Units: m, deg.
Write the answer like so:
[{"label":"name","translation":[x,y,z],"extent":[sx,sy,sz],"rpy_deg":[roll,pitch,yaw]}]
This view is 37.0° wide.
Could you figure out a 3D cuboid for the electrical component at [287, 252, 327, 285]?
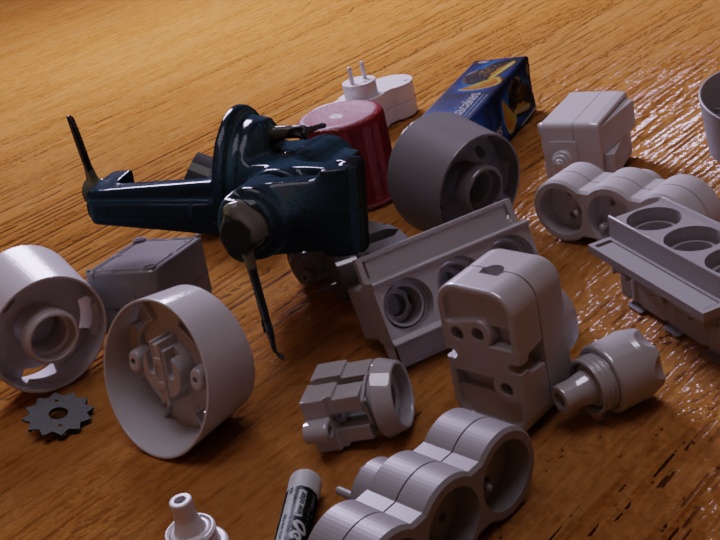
[{"label":"electrical component","translation":[-0.039,-0.011,0.858],"extent":[0.040,0.040,0.078],"rpy_deg":[-8,26,10]}]

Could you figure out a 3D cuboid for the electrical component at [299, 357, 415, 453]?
[{"label":"electrical component","translation":[0.000,0.079,0.650],"extent":[0.055,0.048,0.066],"rpy_deg":[-12,24,20]}]

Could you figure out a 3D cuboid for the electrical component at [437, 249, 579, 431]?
[{"label":"electrical component","translation":[0.089,0.039,0.632],"extent":[0.054,0.095,0.059],"rpy_deg":[12,35,42]}]

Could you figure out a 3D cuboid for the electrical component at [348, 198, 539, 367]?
[{"label":"electrical component","translation":[0.058,0.009,0.742],"extent":[0.121,0.078,0.063],"rpy_deg":[-22,5,-19]}]

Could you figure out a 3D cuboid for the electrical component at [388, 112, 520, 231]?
[{"label":"electrical component","translation":[0.078,-0.073,0.865],"extent":[0.099,0.099,0.064],"rpy_deg":[-28,36,-29]}]

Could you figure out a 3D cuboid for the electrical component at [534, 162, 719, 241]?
[{"label":"electrical component","translation":[0.209,-0.053,0.816],"extent":[0.138,0.052,0.074],"rpy_deg":[14,35,43]}]

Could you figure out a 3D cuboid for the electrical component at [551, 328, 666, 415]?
[{"label":"electrical component","translation":[0.140,0.063,0.620],"extent":[0.062,0.043,0.043],"rpy_deg":[-23,27,-19]}]

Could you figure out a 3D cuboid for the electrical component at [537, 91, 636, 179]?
[{"label":"electrical component","translation":[0.197,-0.109,0.926],"extent":[0.061,0.061,0.096],"rpy_deg":[4,30,32]}]

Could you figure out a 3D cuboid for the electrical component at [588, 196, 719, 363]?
[{"label":"electrical component","translation":[0.213,0.005,0.681],"extent":[0.079,0.063,0.121],"rpy_deg":[-20,26,-14]}]

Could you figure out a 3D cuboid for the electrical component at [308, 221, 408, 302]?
[{"label":"electrical component","translation":[0.000,0.000,0.814],"extent":[0.079,0.043,0.077],"rpy_deg":[-20,26,-15]}]

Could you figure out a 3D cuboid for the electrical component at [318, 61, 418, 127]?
[{"label":"electrical component","translation":[0.002,-0.187,1.161],"extent":[0.138,0.073,0.052],"rpy_deg":[-32,31,-34]}]

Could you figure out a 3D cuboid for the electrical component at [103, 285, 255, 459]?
[{"label":"electrical component","translation":[-0.117,0.061,0.685],"extent":[0.099,0.099,0.064],"rpy_deg":[9,27,38]}]

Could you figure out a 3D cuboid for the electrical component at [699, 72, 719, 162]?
[{"label":"electrical component","translation":[0.335,-0.127,0.894],"extent":[0.099,0.064,0.099],"rpy_deg":[-10,25,5]}]

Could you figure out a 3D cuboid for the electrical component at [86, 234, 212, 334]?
[{"label":"electrical component","translation":[-0.161,0.012,0.852],"extent":[0.062,0.061,0.096],"rpy_deg":[-2,20,21]}]

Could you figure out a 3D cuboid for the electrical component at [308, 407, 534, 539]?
[{"label":"electrical component","translation":[0.020,0.118,0.551],"extent":[0.074,0.052,0.138],"rpy_deg":[13,36,43]}]

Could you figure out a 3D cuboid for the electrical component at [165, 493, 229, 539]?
[{"label":"electrical component","translation":[-0.083,0.140,0.543],"extent":[0.035,0.061,0.035],"rpy_deg":[-10,26,5]}]

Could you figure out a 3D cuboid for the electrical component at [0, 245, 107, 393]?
[{"label":"electrical component","translation":[-0.237,0.038,0.785],"extent":[0.099,0.099,0.064],"rpy_deg":[-29,36,-31]}]
